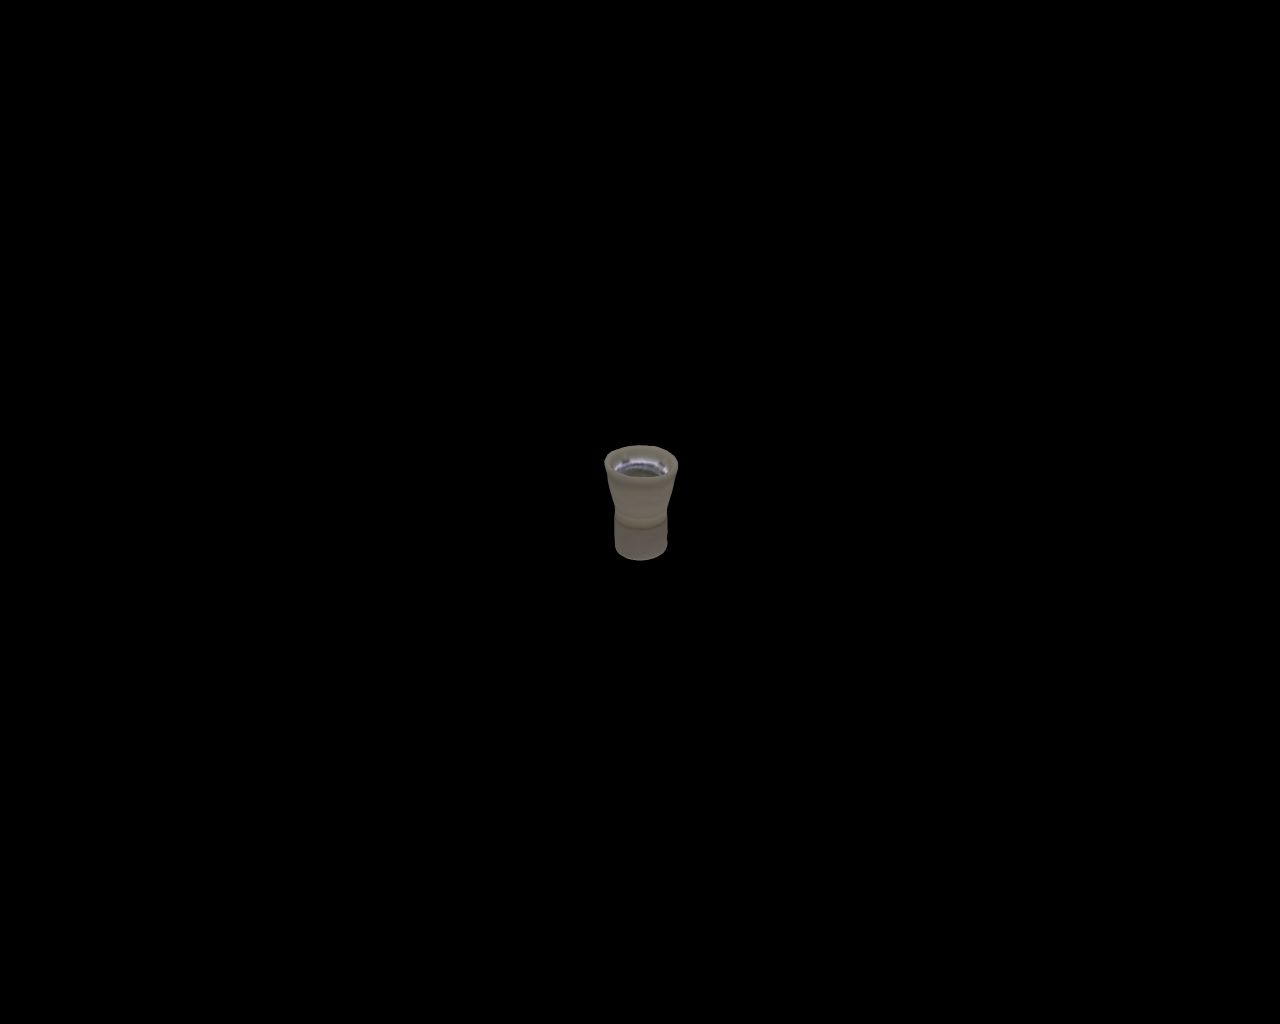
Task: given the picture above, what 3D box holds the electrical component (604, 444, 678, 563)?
[{"bbox_3d":[0.001,-0.003,0.650,0.044,0.065,0.044,0,30,0],"label":"electrical component"}]
